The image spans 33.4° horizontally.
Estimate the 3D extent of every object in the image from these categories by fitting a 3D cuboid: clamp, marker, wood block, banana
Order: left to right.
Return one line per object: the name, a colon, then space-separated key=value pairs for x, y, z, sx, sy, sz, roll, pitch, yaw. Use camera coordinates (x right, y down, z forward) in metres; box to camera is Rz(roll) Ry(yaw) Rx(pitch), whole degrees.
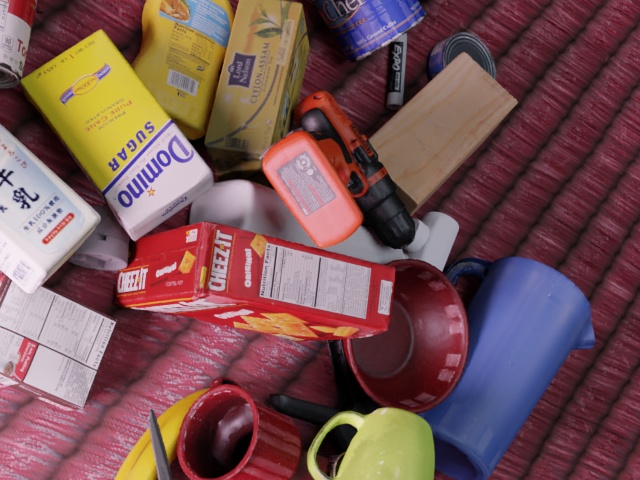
banana: x=-0.149 y=0.209 z=1.002 sx=0.197 sy=0.037 sz=0.069 roll=-60 pitch=138 yaw=-25
clamp: x=0.032 y=0.174 z=1.132 sx=0.171 sy=0.039 sz=0.120 roll=45 pitch=64 yaw=-23
marker: x=0.092 y=-0.213 z=1.254 sx=0.020 sy=0.020 sz=0.121 roll=15 pitch=73 yaw=-33
wood block: x=0.118 y=-0.108 z=1.197 sx=0.090 sy=0.091 sz=0.205 roll=44 pitch=58 yaw=4

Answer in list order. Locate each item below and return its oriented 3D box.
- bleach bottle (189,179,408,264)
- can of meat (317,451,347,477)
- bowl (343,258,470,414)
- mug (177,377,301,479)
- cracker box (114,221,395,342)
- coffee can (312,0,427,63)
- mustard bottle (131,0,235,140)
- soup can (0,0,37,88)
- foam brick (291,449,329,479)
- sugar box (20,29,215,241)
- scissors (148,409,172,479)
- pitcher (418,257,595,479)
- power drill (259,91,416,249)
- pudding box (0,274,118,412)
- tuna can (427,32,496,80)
bleach bottle: x=-0.007 y=0.001 z=1.110 sx=0.250 sy=0.103 sz=0.068 roll=17 pitch=74 yaw=-40
can of meat: x=0.013 y=0.264 z=1.073 sx=0.057 sy=0.084 sz=0.102 roll=12 pitch=75 yaw=-33
bowl: x=0.080 y=0.101 z=1.123 sx=0.161 sy=0.055 sz=0.162 roll=4 pitch=83 yaw=-33
mug: x=-0.074 y=0.181 z=0.995 sx=0.081 sy=0.093 sz=0.117 roll=36 pitch=25 yaw=-47
cracker box: x=-0.062 y=0.046 z=1.009 sx=0.213 sy=0.164 sz=0.072 roll=14 pitch=75 yaw=-34
coffee can: x=0.039 y=-0.282 z=1.178 sx=0.102 sy=0.103 sz=0.140 roll=-41 pitch=106 yaw=-33
mustard bottle: x=-0.134 y=-0.204 z=1.069 sx=0.096 sy=0.058 sz=0.191 roll=22 pitch=70 yaw=-28
soup can: x=-0.291 y=-0.195 z=0.951 sx=0.068 sy=0.069 sz=0.102 roll=16 pitch=73 yaw=-32
foam brick: x=-0.037 y=0.231 z=1.048 sx=0.053 sy=0.078 sz=0.051 roll=27 pitch=68 yaw=-29
sugar box: x=-0.184 y=-0.096 z=0.971 sx=0.093 sy=0.048 sz=0.176 roll=-37 pitch=77 yaw=-12
scissors: x=-0.147 y=0.260 z=0.970 sx=0.096 sy=0.016 sz=0.201 roll=-40 pitch=121 yaw=-34
pitcher: x=0.187 y=0.140 z=1.202 sx=0.242 sy=0.149 sz=0.145 roll=-53 pitch=129 yaw=-26
power drill: x=0.021 y=-0.052 z=1.025 sx=0.184 sy=0.057 sz=0.187 roll=54 pitch=18 yaw=-4
pudding box: x=-0.247 y=0.091 z=0.950 sx=0.113 sy=0.039 sz=0.090 roll=31 pitch=64 yaw=-29
tuna can: x=0.172 y=-0.207 z=1.301 sx=0.086 sy=0.034 sz=0.086 roll=7 pitch=78 yaw=-34
